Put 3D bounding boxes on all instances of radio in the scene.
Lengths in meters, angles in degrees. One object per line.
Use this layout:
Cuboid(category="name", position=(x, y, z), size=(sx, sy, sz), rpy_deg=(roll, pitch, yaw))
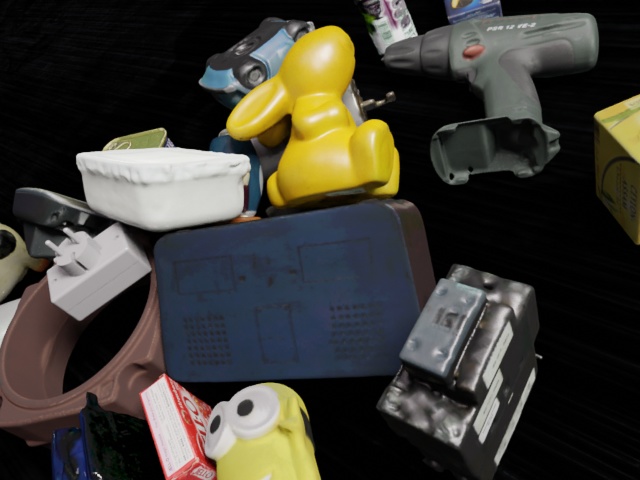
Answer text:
Cuboid(category="radio", position=(-0.023, 0.044, 0.445), size=(0.230, 0.073, 0.131), rpy_deg=(-8, 92, 21))

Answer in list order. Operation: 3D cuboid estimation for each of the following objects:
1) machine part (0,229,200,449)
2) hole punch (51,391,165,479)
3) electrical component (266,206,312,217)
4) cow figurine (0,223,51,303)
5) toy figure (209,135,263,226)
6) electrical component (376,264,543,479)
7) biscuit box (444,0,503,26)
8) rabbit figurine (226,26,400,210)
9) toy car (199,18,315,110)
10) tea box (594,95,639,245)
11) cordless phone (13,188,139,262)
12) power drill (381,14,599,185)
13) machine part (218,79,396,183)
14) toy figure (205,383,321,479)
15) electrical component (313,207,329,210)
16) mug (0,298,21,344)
Cuboid(category="machine part", position=(-0.219, 0.095, 0.543), size=(0.202, 0.087, 0.201), rpy_deg=(-17, 48, 17))
Cuboid(category="hole punch", position=(-0.157, 0.200, 0.408), size=(0.092, 0.115, 0.142), rpy_deg=(-41, 45, 4))
Cuboid(category="electrical component", position=(-0.024, -0.030, 0.586), size=(0.063, 0.021, 0.094), rpy_deg=(-30, 45, 2))
Cuboid(category="cow figurine", position=(-0.457, 0.059, 0.673), size=(0.086, 0.127, 0.195), rpy_deg=(12, 58, 38))
Cuboid(category="toy figure", position=(-0.087, -0.033, 0.572), size=(0.058, 0.064, 0.154), rpy_deg=(-7, 87, 6))
Cuboid(category="electrical component", position=(0.096, 0.085, 0.349), size=(0.058, 0.134, 0.115), rpy_deg=(15, 60, 36))
Cuboid(category="biscuit box", position=(0.188, -0.320, 0.685), size=(0.063, 0.059, 0.203), rpy_deg=(-13, 49, 19))
Cuboid(category="rabbit figurine", position=(-0.002, -0.120, 0.536), size=(0.163, 0.122, 0.173), rpy_deg=(-5, 90, 23))
Cuboid(category="toy car", position=(-0.070, -0.216, 0.708), size=(0.161, 0.102, 0.109), rpy_deg=(-43, 41, -17))
Cuboid(category="tea box", position=(0.302, -0.076, 0.397), size=(0.170, 0.098, 0.068), rpy_deg=(-25, 45, 10))
Cuboid(category="cordless phone", position=(-0.239, -0.051, 0.617), size=(0.184, 0.146, 0.089), rpy_deg=(-36, 59, 20))
Cuboid(category="power drill", position=(0.162, -0.153, 0.558), size=(0.232, 0.085, 0.207), rpy_deg=(-2, 45, 23))
Cuboid(category="machine part", position=(-0.028, -0.122, 0.627), size=(0.243, 0.079, 0.079), rpy_deg=(-20, 47, 13))
Cuboid(category="toy figure", position=(-0.031, 0.187, 0.372), size=(0.082, 0.089, 0.180), rpy_deg=(-19, 54, -6))
Cuboid(category="electrical component", position=(-0.001, -0.002, 0.510), size=(0.119, 0.047, 0.075), rpy_deg=(-9, 14, 20))
Cuboid(category="mug", position=(-0.368, 0.113, 0.620), size=(0.107, 0.080, 0.110), rpy_deg=(-35, 37, -17))
